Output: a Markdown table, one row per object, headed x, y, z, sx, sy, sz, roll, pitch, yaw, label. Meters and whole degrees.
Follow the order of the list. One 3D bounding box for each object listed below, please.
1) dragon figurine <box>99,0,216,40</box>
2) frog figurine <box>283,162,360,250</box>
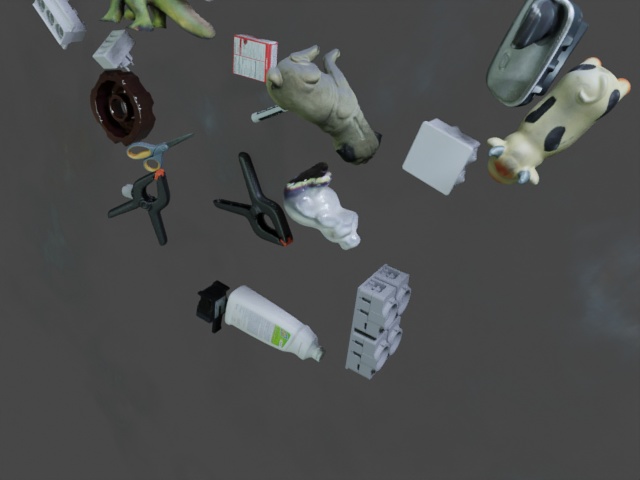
| x | y | z | sx | sy | sz | roll | pitch | yaw | label |
| --- | --- | --- | --- | --- | --- | --- | --- | --- | --- |
| -0.338 | -0.537 | 1.008 | 0.413 | 0.123 | 0.239 | 20 | 112 | 27 | dragon figurine |
| 0.003 | -0.048 | 0.955 | 0.138 | 0.123 | 0.157 | 30 | 144 | 64 | frog figurine |
